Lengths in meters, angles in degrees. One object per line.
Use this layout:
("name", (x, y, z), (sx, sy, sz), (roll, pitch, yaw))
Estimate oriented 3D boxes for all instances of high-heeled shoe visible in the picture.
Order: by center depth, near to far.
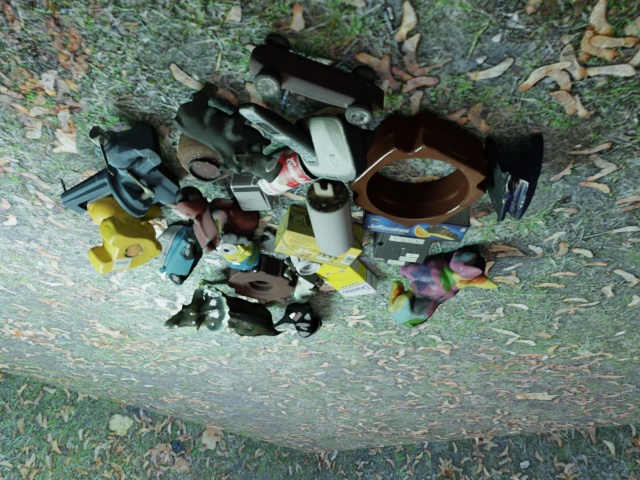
("high-heeled shoe", (-0.025, 0.206, 1.480), (0.145, 0.086, 0.248), (-32, 160, 26))

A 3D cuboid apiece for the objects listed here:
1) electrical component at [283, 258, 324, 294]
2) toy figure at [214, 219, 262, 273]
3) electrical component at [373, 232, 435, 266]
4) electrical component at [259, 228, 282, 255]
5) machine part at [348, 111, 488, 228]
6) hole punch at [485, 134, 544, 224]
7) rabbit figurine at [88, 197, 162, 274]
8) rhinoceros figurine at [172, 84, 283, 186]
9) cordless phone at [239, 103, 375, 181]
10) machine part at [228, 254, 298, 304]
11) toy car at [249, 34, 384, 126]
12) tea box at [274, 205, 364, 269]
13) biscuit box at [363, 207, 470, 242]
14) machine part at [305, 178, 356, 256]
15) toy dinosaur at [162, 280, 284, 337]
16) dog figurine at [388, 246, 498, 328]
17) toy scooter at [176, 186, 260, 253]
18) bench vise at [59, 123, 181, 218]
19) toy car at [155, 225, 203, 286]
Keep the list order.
("electrical component", (-0.041, 0.086, 1.281), (0.102, 0.045, 0.078), (32, 179, -17))
("toy figure", (-0.186, 0.012, 1.196), (0.082, 0.089, 0.180), (-16, 153, 12))
("electrical component", (0.173, 0.002, 1.138), (0.115, 0.058, 0.134), (10, 149, -3))
("electrical component", (-0.105, 0.003, 1.220), (0.063, 0.021, 0.094), (-17, 143, 34))
("machine part", (0.165, -0.116, 0.918), (0.201, 0.087, 0.201), (20, 144, -23))
("hole punch", (0.328, -0.102, 0.891), (0.092, 0.116, 0.142), (-6, 148, 4))
("rabbit figurine", (-0.407, -0.033, 1.110), (0.162, 0.173, 0.121), (-15, 139, -42))
("rhinoceros figurine", (-0.142, -0.163, 0.869), (0.190, 0.112, 0.073), (33, 138, -24))
("cordless phone", (-0.022, -0.165, 0.817), (0.184, 0.088, 0.147), (25, 176, -34))
("machine part", (-0.145, 0.099, 1.354), (0.179, 0.056, 0.179), (5, 148, 3))
("toy car", (-0.004, -0.223, 0.767), (0.202, 0.089, 0.053), (15, 146, -16))
("tea box", (-0.002, -0.003, 1.147), (0.169, 0.068, 0.098), (17, 146, -15))
("biscuit box", (0.186, -0.045, 1.053), (0.203, 0.059, 0.062), (7, 149, -2))
("machine part", (0.022, -0.039, 0.988), (0.079, 0.079, 0.243), (1, 152, 8))
("toy dinosaur", (-0.210, 0.204, 1.424), (0.404, 0.131, 0.192), (19, 177, -35))
("dog figurine", (0.273, 0.105, 1.186), (0.108, 0.191, 0.219), (38, 152, -32))
("toy scooter", (-0.190, -0.028, 1.044), (0.184, 0.135, 0.075), (12, 140, -39))
("bench vise", (-0.378, -0.107, 0.973), (0.241, 0.129, 0.223), (-23, 161, 11))
("toy car", (-0.321, 0.021, 1.215), (0.103, 0.109, 0.161), (28, 137, -3))
